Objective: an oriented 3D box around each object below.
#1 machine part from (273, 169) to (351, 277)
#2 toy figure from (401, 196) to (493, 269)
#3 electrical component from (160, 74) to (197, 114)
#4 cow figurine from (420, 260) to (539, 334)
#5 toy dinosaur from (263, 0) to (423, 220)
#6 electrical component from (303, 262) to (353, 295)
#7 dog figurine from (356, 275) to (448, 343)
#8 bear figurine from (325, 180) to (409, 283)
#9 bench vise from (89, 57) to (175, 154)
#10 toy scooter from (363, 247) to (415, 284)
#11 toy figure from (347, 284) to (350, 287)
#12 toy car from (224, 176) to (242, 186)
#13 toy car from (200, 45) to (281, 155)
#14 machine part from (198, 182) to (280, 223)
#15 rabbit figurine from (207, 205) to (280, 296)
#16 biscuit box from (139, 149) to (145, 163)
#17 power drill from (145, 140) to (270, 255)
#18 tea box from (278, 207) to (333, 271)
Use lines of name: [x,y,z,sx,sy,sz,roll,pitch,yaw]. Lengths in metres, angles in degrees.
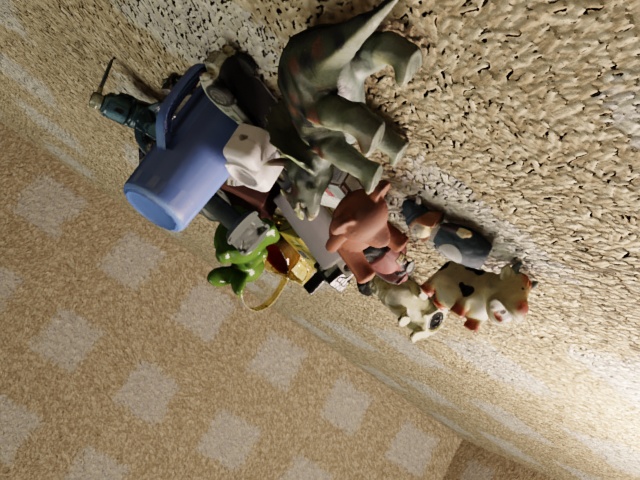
machine part: [-0.012,-0.031,1.033,0.243,0.079,0.079,54,162,-4]
toy figure: [0.189,-0.013,0.829,0.155,0.058,0.064,31,126,14]
electrical component: [-0.245,-0.256,0.971,0.078,0.045,0.102,-9,147,26]
cow figurine: [0.267,0.084,0.884,0.085,0.127,0.195,41,177,-25]
toy dinosaur: [0.008,-0.165,0.626,0.192,0.131,0.404,29,158,14]
electrical component: [0.025,0.070,1.107,0.047,0.119,0.075,38,-176,-45]
dog figurine: [0.183,0.130,1.230,0.191,0.121,0.172,37,169,50]
bear figurine: [0.076,-0.013,0.823,0.132,0.120,0.196,47,172,-2]
bench vise: [-0.332,-0.227,1.045,0.223,0.129,0.241,34,-176,-32]
toy scooter: [0.134,0.039,1.048,0.135,0.075,0.184,38,171,-9]
toy figure: [0.040,0.060,1.301,0.082,0.089,0.180,18,174,-3]
toy car: [-0.166,-0.155,1.009,0.161,0.103,0.109,36,165,-4]
toy car: [-0.098,-0.196,0.798,0.056,0.073,0.201,15,157,46]
machine part: [-0.194,-0.106,1.164,0.201,0.087,0.201,24,157,-14]
rabbit figurine: [-0.155,0.041,1.125,0.121,0.159,0.170,18,149,16]
biscuit box: [-0.357,-0.184,1.179,0.062,0.059,0.203,47,-163,-45]
power drill: [-0.199,-0.069,0.968,0.207,0.086,0.231,33,170,24]
tea box: [-0.002,-0.003,1.153,0.068,0.098,0.169,19,158,41]
